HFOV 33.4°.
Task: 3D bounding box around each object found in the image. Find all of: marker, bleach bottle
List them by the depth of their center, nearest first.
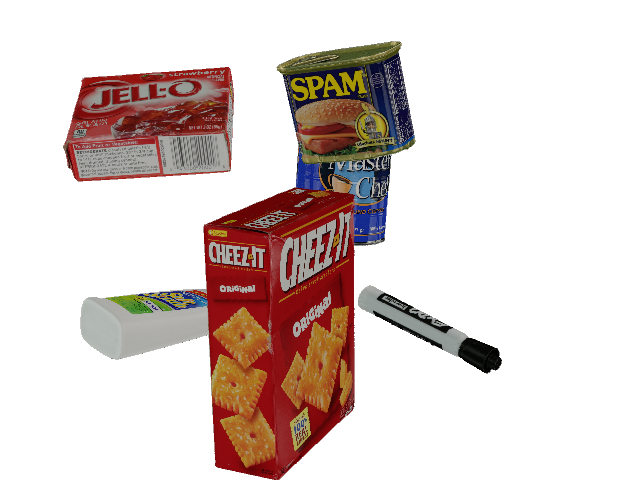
[{"bbox_3d":[0.077,0.063,0.755,0.121,0.020,0.020,26,17,38],"label":"marker"},{"bbox_3d":[-0.198,0.102,1.478,0.250,0.068,0.103,-10,25,-43],"label":"bleach bottle"}]

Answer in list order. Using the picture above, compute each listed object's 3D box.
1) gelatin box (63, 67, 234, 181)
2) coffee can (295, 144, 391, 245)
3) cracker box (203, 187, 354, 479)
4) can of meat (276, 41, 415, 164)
[{"bbox_3d":[-0.094,-0.067,0.603,0.089,0.030,0.073,-4,37,0],"label":"gelatin box"},{"bbox_3d":[0.024,-0.073,1.150,0.103,0.140,0.103,4,11,-1],"label":"coffee can"},{"bbox_3d":[-0.028,0.075,0.930,0.072,0.214,0.164,7,16,25],"label":"cracker box"},{"bbox_3d":[0.023,-0.112,0.874,0.102,0.084,0.057,-2,21,31],"label":"can of meat"}]
